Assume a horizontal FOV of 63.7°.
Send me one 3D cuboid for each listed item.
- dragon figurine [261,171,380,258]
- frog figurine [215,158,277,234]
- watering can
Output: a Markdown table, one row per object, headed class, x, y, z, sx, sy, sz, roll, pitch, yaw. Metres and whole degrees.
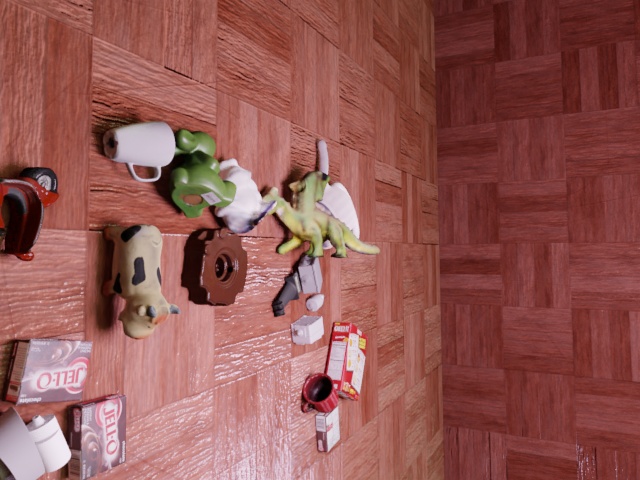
| class | x | y | z | sx | sy | sz | roll | pitch | yaw |
| --- | --- | --- | --- | --- | --- | --- | --- | --- | --- |
| dragon figurine | 0.004 | -0.071 | 1.409 | 0.411 | 0.122 | 0.243 | 0 | 88 | -38 |
| frog figurine | -0.191 | -0.097 | 1.167 | 0.159 | 0.120 | 0.140 | 44 | 49 | -4 |
| watering can | 0.024 | -0.119 | 1.566 | 0.228 | 0.103 | 0.344 | -41 | 111 | -53 |
